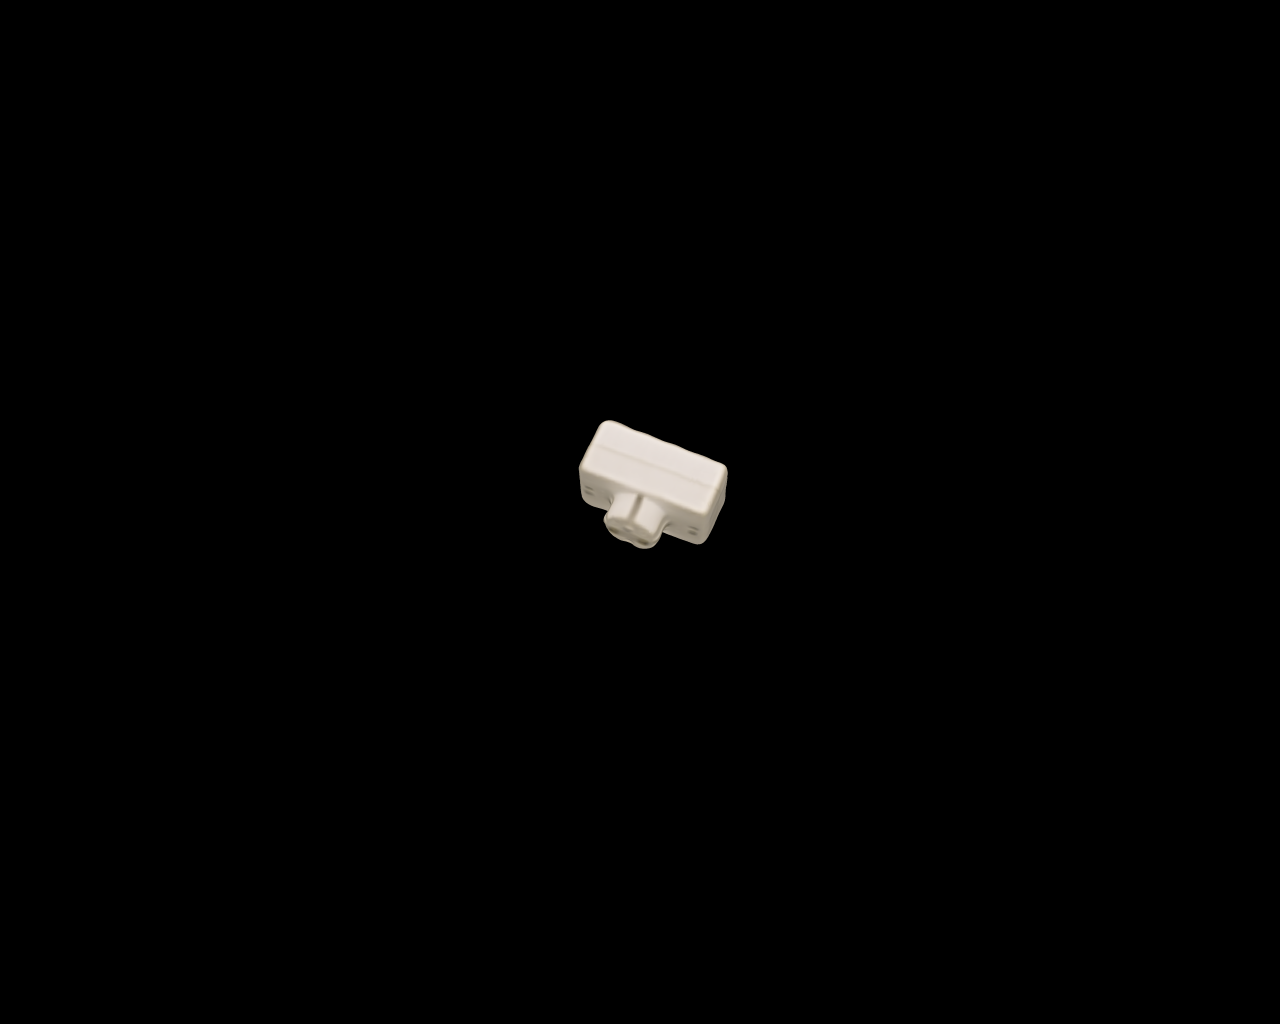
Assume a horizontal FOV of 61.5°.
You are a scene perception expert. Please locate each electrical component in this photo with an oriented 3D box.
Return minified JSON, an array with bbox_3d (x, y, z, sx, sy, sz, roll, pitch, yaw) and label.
[{"bbox_3d":[0.001,-0.003,0.650,0.083,0.076,0.047,22,-25,10],"label":"electrical component"}]
